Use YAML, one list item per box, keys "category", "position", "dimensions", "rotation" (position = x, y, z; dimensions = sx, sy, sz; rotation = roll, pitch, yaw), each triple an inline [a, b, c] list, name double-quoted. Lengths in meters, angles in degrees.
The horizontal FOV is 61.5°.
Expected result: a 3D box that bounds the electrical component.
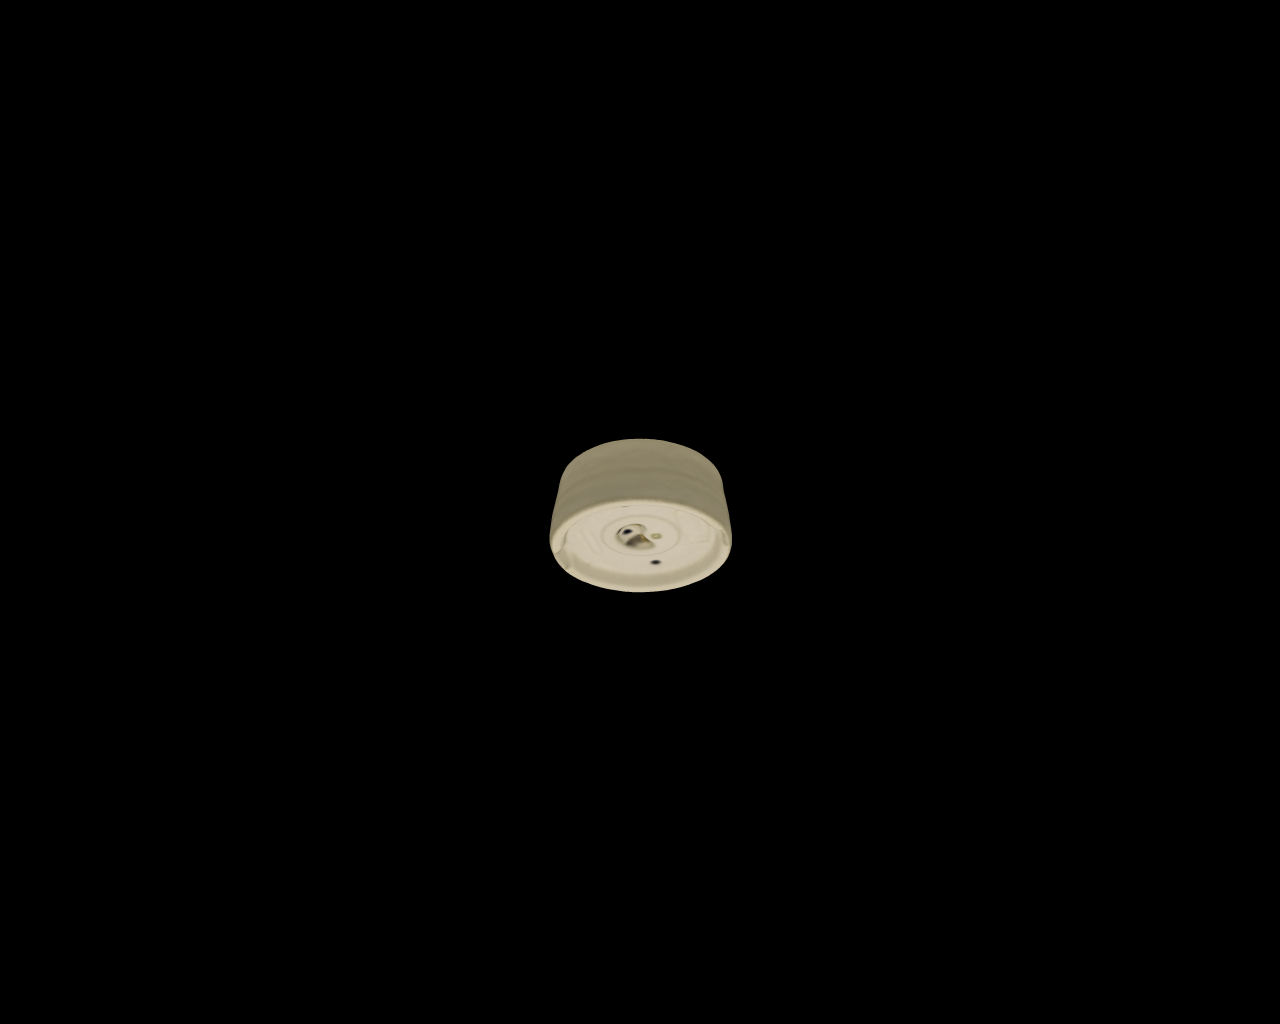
- category: "electrical component"
  position: [0.001, -0.003, 0.650]
  dimensions: [0.108, 0.060, 0.108]
  rotation: [0, -33, 0]
